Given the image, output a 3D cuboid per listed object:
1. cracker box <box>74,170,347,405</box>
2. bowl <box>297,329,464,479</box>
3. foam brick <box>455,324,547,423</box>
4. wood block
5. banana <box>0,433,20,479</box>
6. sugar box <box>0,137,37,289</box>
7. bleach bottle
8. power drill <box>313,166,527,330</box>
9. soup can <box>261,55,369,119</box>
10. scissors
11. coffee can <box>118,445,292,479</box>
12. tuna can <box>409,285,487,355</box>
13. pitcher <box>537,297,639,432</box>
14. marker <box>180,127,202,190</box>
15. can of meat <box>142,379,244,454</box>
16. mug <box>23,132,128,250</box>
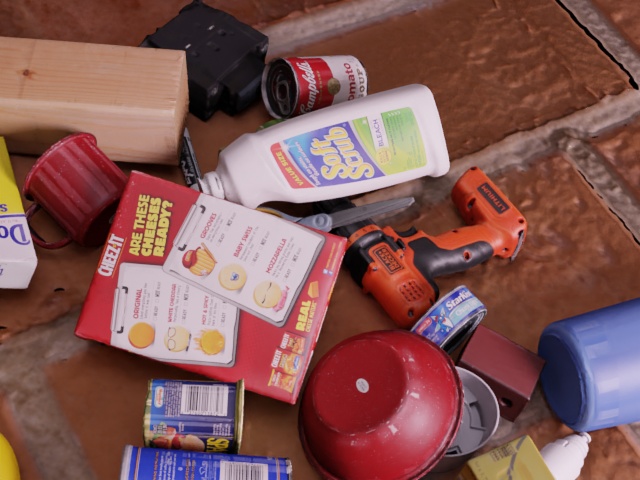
[{"bbox_3d":[-0.100,0.047,1.007,0.213,0.072,0.164,17,79,2],"label":"cracker box"},{"bbox_3d":[0.045,0.142,0.963,0.162,0.055,0.162,-12,55,18],"label":"bowl"},{"bbox_3d":[0.171,0.129,1.040,0.078,0.053,0.051,29,56,10],"label":"foam brick"},{"bbox_3d":[-0.246,-0.145,1.113,0.206,0.090,0.091,5,57,0],"label":"wood block"},{"bbox_3d":[-0.288,0.236,0.898,0.069,0.037,0.198,-7,56,0],"label":"banana"},{"bbox_3d":[-0.338,-0.032,1.032,0.093,0.048,0.176,3,43,-35],"label":"sugar box"},{"bbox_3d":[0.000,-0.079,1.084,0.250,0.068,0.102,-19,105,-12],"label":"bleach bottle"},{"bbox_3d":[0.106,-0.009,1.121,0.187,0.057,0.184,-25,62,-22],"label":"power drill"},{"bbox_3d":[-0.005,-0.171,1.186,0.102,0.069,0.068,-10,57,-36],"label":"soup can"},{"bbox_3d":[-0.007,0.001,1.077,0.202,0.016,0.096,0,66,15],"label":"scissors"},{"bbox_3d":[-0.099,0.229,0.894,0.140,0.103,0.103,6,56,-7],"label":"coffee can"},{"bbox_3d":[0.122,0.085,1.041,0.086,0.086,0.034,-34,70,-28],"label":"tuna can"},{"bbox_3d":[0.346,0.111,1.033,0.242,0.149,0.145,-11,62,-14],"label":"pitcher"},{"bbox_3d":[-0.136,-0.070,1.138,0.020,0.020,0.121,-11,59,-17],"label":"marker"},{"bbox_3d":[-0.111,0.158,0.940,0.084,0.102,0.057,4,65,-6],"label":"can of meat"},{"bbox_3d":[-0.242,-0.039,1.061,0.117,0.093,0.081,-43,77,-11],"label":"mug"}]
